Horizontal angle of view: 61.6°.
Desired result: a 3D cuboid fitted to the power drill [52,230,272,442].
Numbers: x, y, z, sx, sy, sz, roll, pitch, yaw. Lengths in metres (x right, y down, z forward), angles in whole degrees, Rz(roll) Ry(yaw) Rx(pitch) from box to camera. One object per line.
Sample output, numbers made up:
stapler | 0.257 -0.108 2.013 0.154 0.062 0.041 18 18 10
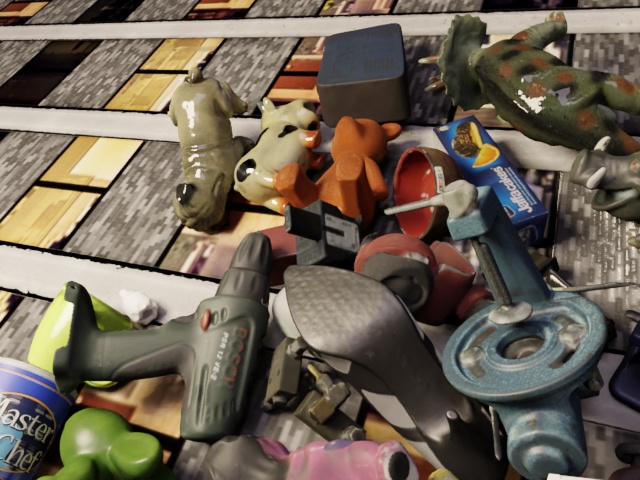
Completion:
power drill | -0.159 0.089 0.569 0.207 0.086 0.232 7 67 -14

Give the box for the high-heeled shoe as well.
high-heeled shoe | 0.064 0.118 0.489 0.086 0.145 0.249 -41 50 -9

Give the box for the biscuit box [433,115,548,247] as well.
biscuit box | 0.205 -0.072 0.670 0.063 0.059 0.203 -18 48 0

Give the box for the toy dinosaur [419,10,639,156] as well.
toy dinosaur | 0.280 -0.186 0.686 0.192 0.131 0.405 -17 43 -12

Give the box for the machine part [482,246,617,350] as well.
machine part | 0.243 0.061 0.559 0.084 0.039 0.139 -26 46 -14

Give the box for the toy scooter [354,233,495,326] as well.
toy scooter | 0.110 0.035 0.568 0.184 0.075 0.135 21 23 -19

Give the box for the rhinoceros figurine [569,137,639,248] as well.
rhinoceros figurine | 0.366 -0.047 0.571 0.191 0.112 0.073 19 59 19

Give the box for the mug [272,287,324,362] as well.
mug | 0.008 0.076 0.585 0.107 0.080 0.109 15 50 32

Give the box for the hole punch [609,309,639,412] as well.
hole punch | 0.333 0.100 0.468 0.142 0.092 0.116 25 56 36

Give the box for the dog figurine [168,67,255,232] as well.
dog figurine | -0.168 -0.126 0.753 0.121 0.172 0.191 -15 39 17

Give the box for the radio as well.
radio | 0.070 -0.262 0.844 0.131 0.073 0.230 -6 37 11

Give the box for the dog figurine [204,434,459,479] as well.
dog figurine | 0.005 0.226 0.445 0.219 0.191 0.108 -18 39 49

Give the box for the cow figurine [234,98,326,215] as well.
cow figurine | -0.060 -0.134 0.786 0.127 0.085 0.195 17 57 20

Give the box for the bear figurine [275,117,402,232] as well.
bear figurine | 0.037 -0.107 0.704 0.120 0.131 0.196 -1 55 27

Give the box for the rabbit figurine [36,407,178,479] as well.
rabbit figurine | -0.216 0.222 0.496 0.159 0.121 0.170 -7 34 5

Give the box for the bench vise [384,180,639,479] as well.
bench vise | 0.159 0.051 0.425 0.129 0.240 0.224 -16 21 39

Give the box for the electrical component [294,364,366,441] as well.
electrical component | 0.009 0.158 0.503 0.078 0.102 0.045 33 69 10

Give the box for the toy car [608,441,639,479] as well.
toy car | 0.328 0.199 0.404 0.202 0.053 0.089 -7 53 15

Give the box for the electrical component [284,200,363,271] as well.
electrical component | -0.001 -0.002 0.600 0.048 0.119 0.075 -29 60 42

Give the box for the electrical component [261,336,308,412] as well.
electrical component | -0.036 0.135 0.541 0.021 0.094 0.063 21 48 -15
